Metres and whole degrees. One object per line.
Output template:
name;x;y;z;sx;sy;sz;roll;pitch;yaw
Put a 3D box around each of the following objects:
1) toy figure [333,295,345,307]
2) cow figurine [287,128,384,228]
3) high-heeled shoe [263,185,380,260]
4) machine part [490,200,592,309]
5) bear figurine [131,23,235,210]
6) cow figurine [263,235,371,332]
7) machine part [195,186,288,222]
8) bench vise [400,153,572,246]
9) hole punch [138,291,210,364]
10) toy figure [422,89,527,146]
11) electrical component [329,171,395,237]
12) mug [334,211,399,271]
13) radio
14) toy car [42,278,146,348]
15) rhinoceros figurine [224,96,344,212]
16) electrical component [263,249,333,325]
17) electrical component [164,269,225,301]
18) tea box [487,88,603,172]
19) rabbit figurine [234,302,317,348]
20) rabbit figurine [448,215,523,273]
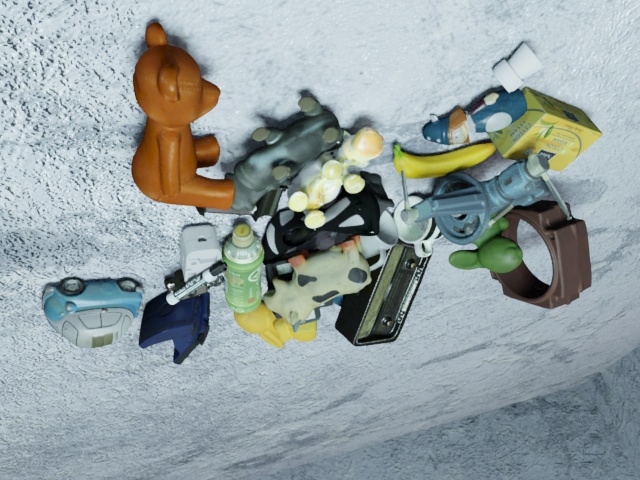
toy figure;0.083;0.110;1.146;0.180;0.082;0.089;21;110;-40
cow figurine;0.021;-0.104;0.790;0.167;0.098;0.068;-43;118;14
high-heeled shoe;-0.002;-0.003;0.866;0.086;0.145;0.248;9;135;-42
machine part;0.423;0.025;1.065;0.087;0.201;0.201;-16;103;-21
bear figurine;-0.153;-0.134;0.618;0.132;0.120;0.195;-4;139;-31
cow figurine;-0.006;0.077;0.927;0.195;0.127;0.085;-19;-177;12
machine part;-0.123;-0.058;0.819;0.139;0.039;0.084;-3;149;-29
bench vise;0.239;-0.061;0.849;0.240;0.128;0.224;-9;173;-30
hole punch;-0.259;0.143;0.966;0.092;0.142;0.116;33;116;-27
toy figure;0.233;-0.183;0.817;0.154;0.058;0.064;-23;115;6
electrical component;0.063;-0.049;0.902;0.047;0.075;0.119;8;134;-36
mug;0.081;0.006;0.974;0.081;0.109;0.107;8;151;-42
radio;0.128;0.095;1.066;0.131;0.073;0.229;7;110;-39
toy car;-0.374;0.128;0.896;0.161;0.103;0.109;1;143;-27
rhinoceros figurine;-0.055;-0.113;0.725;0.190;0.073;0.112;-38;180;0
electrical component;-0.041;0.091;1.004;0.115;0.134;0.058;-10;-170;-10
electrical component;-0.219;0.075;0.941;0.102;0.078;0.045;-20;125;-10
tea box;0.372;-0.178;0.890;0.169;0.068;0.098;3;140;-34
rabbit figurine;-0.090;0.156;1.116;0.173;0.122;0.162;-1;155;-5
rabbit figurine;0.307;-0.004;1.016;0.121;0.170;0.159;0;142;-28
